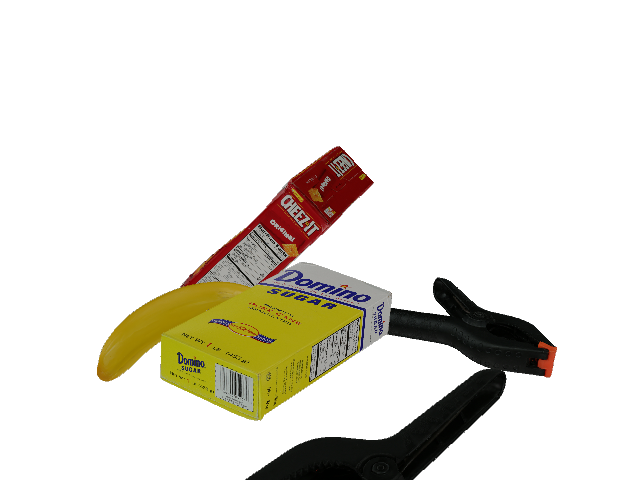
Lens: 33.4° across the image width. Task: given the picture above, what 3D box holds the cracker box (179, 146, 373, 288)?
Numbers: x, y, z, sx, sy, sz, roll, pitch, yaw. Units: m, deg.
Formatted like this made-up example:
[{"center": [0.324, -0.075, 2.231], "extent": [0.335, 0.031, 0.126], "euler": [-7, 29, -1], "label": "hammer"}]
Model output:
[{"center": [-0.053, -0.004, 1.248], "extent": [0.214, 0.072, 0.164], "euler": [-42, 2, 28], "label": "cracker box"}]

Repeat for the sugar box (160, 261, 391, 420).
[{"center": [-0.030, 0.070, 0.817], "extent": [0.093, 0.048, 0.175], "euler": [19, 30, 30], "label": "sugar box"}]

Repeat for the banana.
[{"center": [-0.134, 0.079, 0.991], "extent": [0.198, 0.069, 0.037], "euler": [-19, 23, 14], "label": "banana"}]

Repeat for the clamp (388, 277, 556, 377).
[{"center": [0.146, 0.080, 1.007], "extent": [0.172, 0.039, 0.120], "euler": [20, 33, 25], "label": "clamp"}]

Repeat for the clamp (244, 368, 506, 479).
[{"center": [0.041, 0.143, 0.644], "extent": [0.210, 0.036, 0.164], "euler": [-7, 30, 1], "label": "clamp"}]
